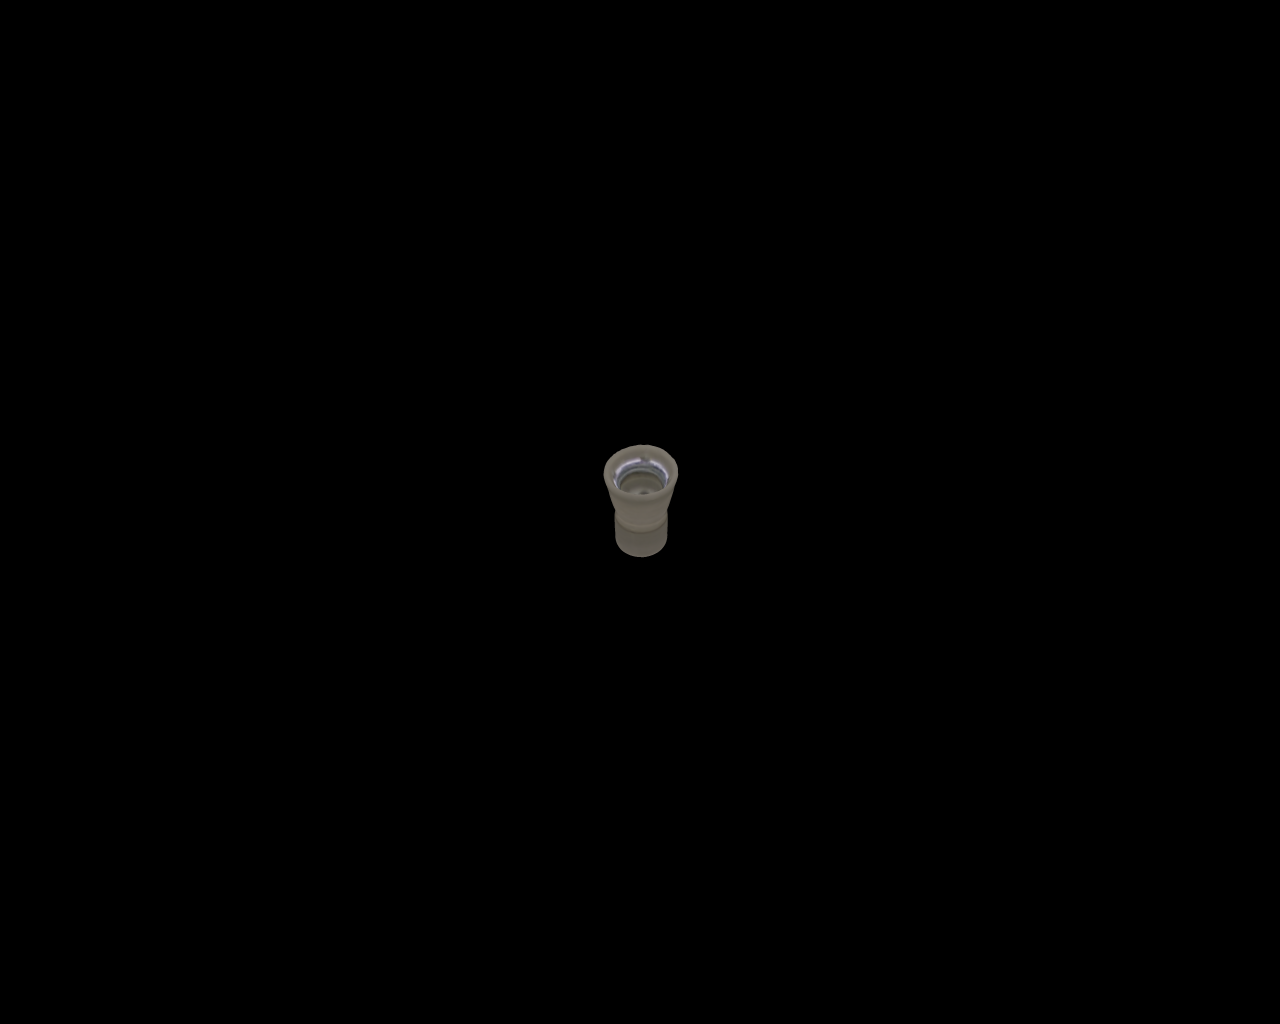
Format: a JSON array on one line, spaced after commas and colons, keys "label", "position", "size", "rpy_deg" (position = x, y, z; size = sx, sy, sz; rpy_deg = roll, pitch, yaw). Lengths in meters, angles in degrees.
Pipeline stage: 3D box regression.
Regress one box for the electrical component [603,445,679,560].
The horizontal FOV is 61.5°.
[{"label": "electrical component", "position": [0.001, -0.003, 0.650], "size": [0.044, 0.044, 0.065], "rpy_deg": [0, -44, 0]}]
